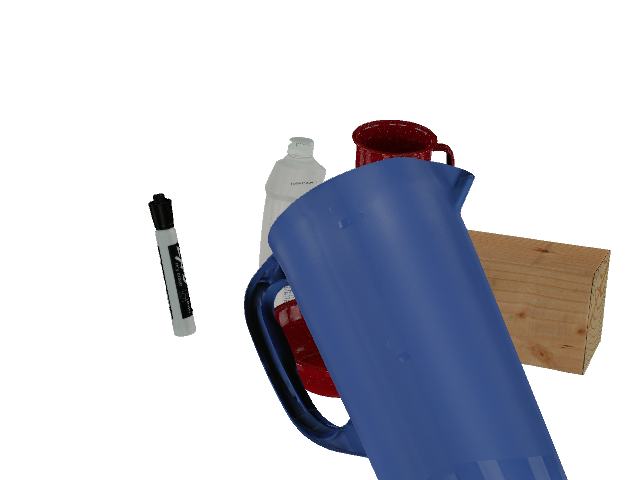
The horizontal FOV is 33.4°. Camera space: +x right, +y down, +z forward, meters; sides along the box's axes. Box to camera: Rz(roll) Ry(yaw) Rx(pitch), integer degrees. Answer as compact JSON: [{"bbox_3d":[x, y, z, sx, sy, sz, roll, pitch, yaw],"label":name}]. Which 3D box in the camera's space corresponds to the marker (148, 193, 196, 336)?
[{"bbox_3d":[-0.123,0.020,0.885,0.020,0.121,0.020,-8,15,2],"label":"marker"}]

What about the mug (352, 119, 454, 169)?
[{"bbox_3d":[0.091,-0.079,1.183,0.117,0.081,0.093,-5,31,-12],"label":"mug"}]

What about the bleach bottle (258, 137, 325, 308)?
[{"bbox_3d":[-0.025,-0.004,1.327,0.102,0.251,0.068,-8,23,-33],"label":"bleach bottle"}]

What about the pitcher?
[{"bbox_3d":[0.056,0.081,0.706,0.144,0.243,0.149,-11,-23,-26],"label":"pitcher"}]

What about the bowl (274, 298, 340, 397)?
[{"bbox_3d":[0.017,0.117,1.116,0.162,0.055,0.162,2,25,-1],"label":"bowl"}]

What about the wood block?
[{"bbox_3d":[0.142,0.045,0.949,0.206,0.090,0.090,9,17,22],"label":"wood block"}]
